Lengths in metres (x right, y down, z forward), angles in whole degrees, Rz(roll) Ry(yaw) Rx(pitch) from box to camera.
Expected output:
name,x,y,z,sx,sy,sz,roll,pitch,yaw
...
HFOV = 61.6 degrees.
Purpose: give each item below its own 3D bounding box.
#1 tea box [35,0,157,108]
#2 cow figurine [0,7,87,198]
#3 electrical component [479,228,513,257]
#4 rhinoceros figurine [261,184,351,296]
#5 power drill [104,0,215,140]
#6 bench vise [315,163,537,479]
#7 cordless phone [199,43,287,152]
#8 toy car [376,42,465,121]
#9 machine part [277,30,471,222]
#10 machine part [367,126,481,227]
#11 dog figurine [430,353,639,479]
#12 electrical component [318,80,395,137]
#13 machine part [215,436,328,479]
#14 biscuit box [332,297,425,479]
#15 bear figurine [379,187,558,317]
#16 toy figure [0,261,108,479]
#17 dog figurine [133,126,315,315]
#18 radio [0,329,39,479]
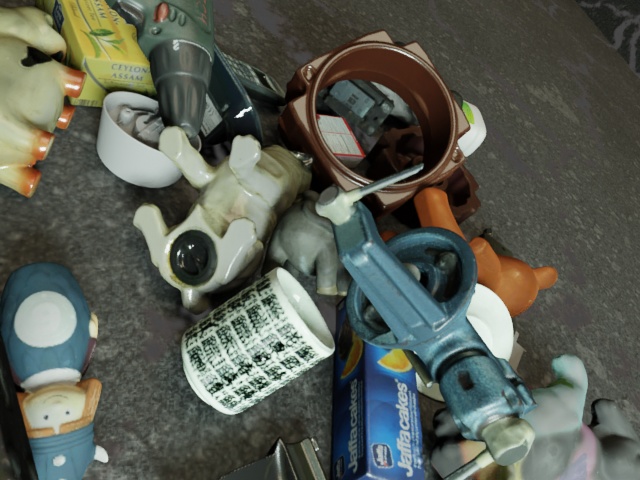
name,x,y,z,sx,sy,sz,roll,pitch,yaw
tea box,-0.241,-0.226,0.591,0.098,0.068,0.170,-8,59,-42
cow figurine,-0.282,-0.143,0.476,0.127,0.085,0.195,24,44,-28
electrical component,0.260,0.023,0.794,0.063,0.021,0.094,33,40,-9
rhinoceros figurine,-0.001,-0.002,0.536,0.073,0.112,0.190,4,3,13
power drill,-0.190,-0.223,0.501,0.207,0.086,0.232,18,61,-31
bench vise,0.075,0.056,0.421,0.240,0.129,0.224,48,24,-35
cordless phone,-0.086,-0.166,0.658,0.184,0.089,0.147,-2,54,-57
toy car,0.147,-0.238,0.839,0.202,0.056,0.073,43,46,0
machine part,0.066,-0.138,0.660,0.201,0.087,0.201,-30,87,-19
machine part,0.150,-0.087,0.782,0.179,0.056,0.179,20,45,-22
dog figurine,0.202,0.218,0.514,0.219,0.108,0.191,-24,74,-43
electrical component,0.050,-0.209,0.781,0.115,0.058,0.134,35,19,-6
machine part,-0.045,0.193,0.392,0.139,0.039,0.084,2,59,-39
biscuit box,0.051,0.134,0.500,0.059,0.062,0.203,22,43,-19
bear figurine,0.183,0.029,0.656,0.196,0.120,0.132,6,47,-36
toy figure,-0.184,0.090,0.363,0.064,0.057,0.154,-20,64,-4
dog figurine,-0.071,-0.019,0.534,0.121,0.172,0.190,22,5,21
radio,-0.247,0.070,0.288,0.131,0.073,0.230,-18,66,-24
